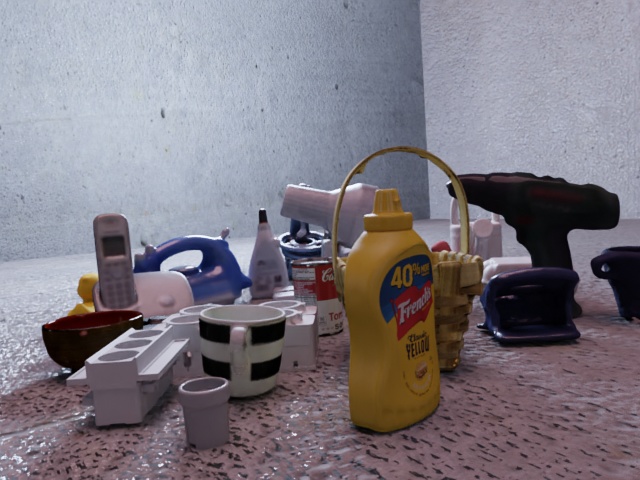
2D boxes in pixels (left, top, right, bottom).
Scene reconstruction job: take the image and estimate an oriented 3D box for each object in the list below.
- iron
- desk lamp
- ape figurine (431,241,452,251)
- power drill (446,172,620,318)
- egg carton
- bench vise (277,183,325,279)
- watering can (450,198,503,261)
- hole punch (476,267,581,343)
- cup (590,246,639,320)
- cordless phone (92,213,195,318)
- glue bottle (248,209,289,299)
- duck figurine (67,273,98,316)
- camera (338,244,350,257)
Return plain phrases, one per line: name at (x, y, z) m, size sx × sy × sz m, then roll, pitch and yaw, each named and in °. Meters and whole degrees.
iron at (-0.251, 0.058, 1.022) m, size 0.118 × 0.141 × 0.259 m, roll 1°, pitch 6°, yaw 44°
desk lamp at (0.009, 0.004, 1.034) m, size 0.203 × 0.213 × 0.118 m, roll -4°, pitch 5°, yaw -5°
ape figurine at (0.230, 0.047, 1.080) m, size 0.076 × 0.092 × 0.078 m, roll -2°, pitch 5°, yaw 25°
power drill at (0.299, 0.004, 0.814) m, size 0.229 × 0.208 × 0.076 m, roll -2°, pitch 5°, yaw 20°
egg carton at (0.327, 0.064, 0.912) m, size 0.150 × 0.069 × 0.107 m, roll -3°, pitch 4°, yaw 9°
bench vise at (-0.056, -0.015, 1.295) m, size 0.122 × 0.220 × 0.206 m, roll -7°, pitch 5°, yaw -32°
watering can at (0.308, -0.013, 1.119) m, size 0.101 × 0.194 × 0.172 m, roll -5°, pitch 5°, yaw -15°
hole punch at (0.253, 0.074, 0.706) m, size 0.108 × 0.091 × 0.101 m, roll -4°, pitch 4°, yaw 3°
cup at (0.408, 0.059, 0.748) m, size 0.118 × 0.095 × 0.091 m, roll -5°, pitch 5°, yaw -14°
cordless phone at (-0.277, 0.048, 0.887) m, size 0.148 × 0.185 × 0.093 m, roll -7°, pitch 5°, yaw -32°
glue bottle at (-0.104, 0.026, 1.109) m, size 0.078 × 0.173 × 0.037 m, roll -4°, pitch 5°, yaw -4°
duck figurine at (-0.384, 0.099, 0.959) m, size 0.077 × 0.086 × 0.104 m, roll -4°, pitch 4°, yaw 2°
camera at (0.102, 0.038, 1.246) m, size 0.137 × 0.101 × 0.143 m, roll -5°, pitch 5°, yaw -15°
